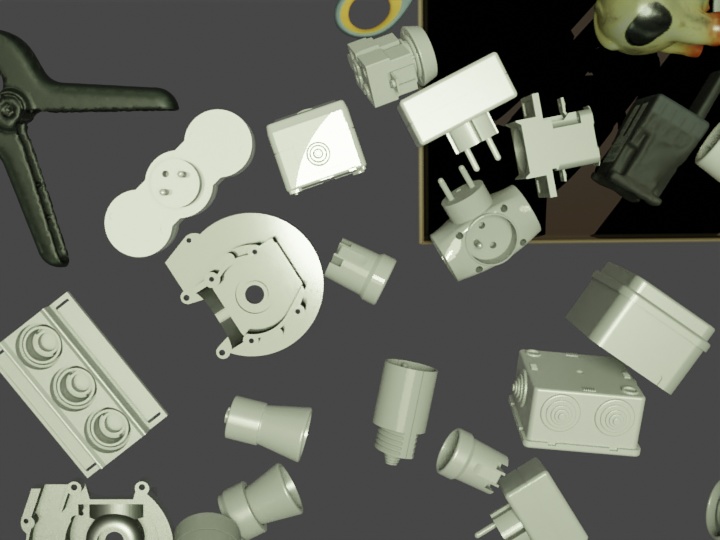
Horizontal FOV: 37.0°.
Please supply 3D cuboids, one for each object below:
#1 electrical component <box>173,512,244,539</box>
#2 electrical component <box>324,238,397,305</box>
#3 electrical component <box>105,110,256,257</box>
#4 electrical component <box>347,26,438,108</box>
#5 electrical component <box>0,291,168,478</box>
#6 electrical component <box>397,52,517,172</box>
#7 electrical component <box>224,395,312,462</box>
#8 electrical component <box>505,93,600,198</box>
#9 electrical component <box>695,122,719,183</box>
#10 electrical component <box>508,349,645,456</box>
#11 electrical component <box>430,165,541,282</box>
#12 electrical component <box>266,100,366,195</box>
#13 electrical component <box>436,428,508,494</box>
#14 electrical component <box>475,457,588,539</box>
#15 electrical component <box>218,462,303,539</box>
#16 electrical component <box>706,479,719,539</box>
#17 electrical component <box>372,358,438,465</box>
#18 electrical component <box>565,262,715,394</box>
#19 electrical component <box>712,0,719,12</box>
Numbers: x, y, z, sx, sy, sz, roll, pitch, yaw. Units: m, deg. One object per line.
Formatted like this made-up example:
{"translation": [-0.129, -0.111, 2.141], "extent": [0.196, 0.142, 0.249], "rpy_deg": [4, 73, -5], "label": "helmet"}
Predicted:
{"translation": [-0.090, 0.253, 0.823], "extent": [0.052, 0.073, 0.138], "rpy_deg": [-33, 119, 14], "label": "electrical component"}
{"translation": [0.000, 0.000, 0.849], "extent": [0.046, 0.040, 0.040], "rpy_deg": [26, 93, 2], "label": "electrical component"}
{"translation": [-0.139, -0.066, 0.823], "extent": [0.138, 0.073, 0.052], "rpy_deg": [-45, 94, 2], "label": "electrical component"}
{"translation": [0.027, -0.159, 0.830], "extent": [0.055, 0.066, 0.048], "rpy_deg": [-22, 129, -7], "label": "electrical component"}
{"translation": [-0.217, 0.087, 0.838], "extent": [0.079, 0.063, 0.121], "rpy_deg": [-38, 94, 2], "label": "electrical component"}
{"translation": [0.083, -0.115, 0.838], "extent": [0.083, 0.047, 0.075], "rpy_deg": [-28, 94, 1], "label": "electrical component"}
{"translation": [-0.075, 0.123, 0.856], "extent": [0.065, 0.044, 0.044], "rpy_deg": [14, 94, 3], "label": "electrical component"}
{"translation": [0.152, -0.099, 0.843], "extent": [0.064, 0.042, 0.081], "rpy_deg": [-11, 95, -2], "label": "electrical component"}
{"translation": [0.297, -0.091, 0.841], "extent": [0.047, 0.055, 0.055], "rpy_deg": [34, 93, 0], "label": "electrical component"}
{"translation": [0.167, 0.100, 0.831], "extent": [0.100, 0.099, 0.048], "rpy_deg": [5, 106, -2], "label": "electrical component"}
{"translation": [0.089, -0.043, 0.840], "extent": [0.077, 0.044, 0.079], "rpy_deg": [-32, 107, 1], "label": "electrical component"}
{"translation": [-0.033, -0.095, 0.812], "extent": [0.062, 0.096, 0.061], "rpy_deg": [-19, 94, 1], "label": "electrical component"}
{"translation": [0.090, 0.154, 0.862], "extent": [0.046, 0.040, 0.040], "rpy_deg": [28, 93, -9], "label": "electrical component"}
{"translation": [0.130, 0.201, 0.862], "extent": [0.077, 0.047, 0.065], "rpy_deg": [-32, 94, 1], "label": "electrical component"}
{"translation": [-0.079, 0.185, 0.857], "extent": [0.055, 0.045, 0.045], "rpy_deg": [-27, 94, 1], "label": "electrical component"}
{"translation": [0.315, 0.197, 0.861], "extent": [0.057, 0.058, 0.078], "rpy_deg": [17, 94, -5], "label": "electrical component"}
{"translation": [0.033, 0.115, 0.855], "extent": [0.043, 0.043, 0.081], "rpy_deg": [11, 94, -2], "label": "electrical component"}
{"translation": [0.211, 0.041, 0.819], "extent": [0.078, 0.113, 0.057], "rpy_deg": [34, 96, -3], "label": "electrical component"}
{"translation": [0.305, -0.202, 0.812], "extent": [0.059, 0.095, 0.053], "rpy_deg": [0, 94, -1], "label": "electrical component"}
